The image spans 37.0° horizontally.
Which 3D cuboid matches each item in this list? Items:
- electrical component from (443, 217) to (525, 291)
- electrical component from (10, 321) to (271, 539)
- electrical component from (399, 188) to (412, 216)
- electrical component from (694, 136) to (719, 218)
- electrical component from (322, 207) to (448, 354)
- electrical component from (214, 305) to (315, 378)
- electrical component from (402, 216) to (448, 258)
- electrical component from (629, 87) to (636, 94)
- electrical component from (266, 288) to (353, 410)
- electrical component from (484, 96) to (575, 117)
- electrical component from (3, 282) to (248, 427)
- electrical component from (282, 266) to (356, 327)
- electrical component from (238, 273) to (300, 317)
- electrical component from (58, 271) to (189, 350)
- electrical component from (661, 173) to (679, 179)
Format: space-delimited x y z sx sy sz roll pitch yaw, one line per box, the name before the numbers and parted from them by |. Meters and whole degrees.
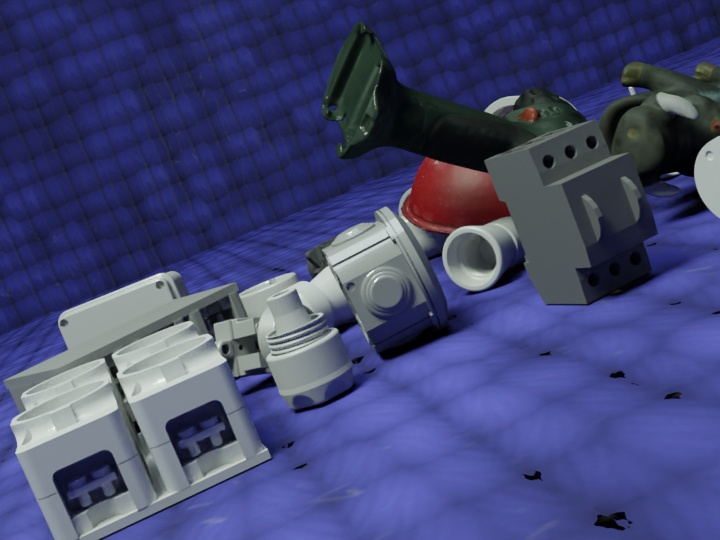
electrical component | 0.090 -0.014 0.734 0.044 0.044 0.065 -17 3 35
electrical component | -0.124 0.080 0.584 0.105 0.060 0.186 -24 7 -13
electrical component | 0.075 -0.064 1.122 0.055 0.055 0.047 -18 4 32
electrical component | 0.226 -0.052 0.544 0.074 0.052 0.138 -27 8 -31
electrical component | 0.015 0.007 0.641 0.051 0.080 0.080 -27 7 -3
electrical component | -0.057 0.046 0.688 0.055 0.048 0.066 -16 -9 43
electrical component | 0.065 -0.037 0.980 0.077 0.043 0.079 -20 7 14
electrical component | 0.272 -0.139 0.995 0.138 0.073 0.052 -20 7 14
electrical component | -0.031 0.041 0.588 0.043 0.062 0.043 -22 7 3
electrical component | 0.167 -0.114 1.012 0.060 0.108 0.108 -20 4 -40
electrical component | -0.155 0.070 0.754 0.150 0.061 0.089 -28 9 -41
electrical component | -0.031 0.026 0.779 0.055 0.045 0.045 -28 9 -41
electrical component | -0.064 0.033 0.823 0.055 0.047 0.055 -22 7 3
electrical component | -0.207 0.055 0.981 0.113 0.078 0.057 -22 4 4
electrical component | 0.246 -0.101 0.903 0.079 0.043 0.077 -26 7 -27
